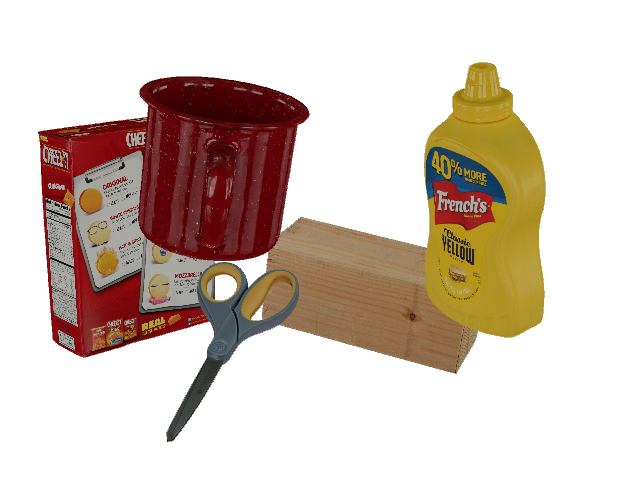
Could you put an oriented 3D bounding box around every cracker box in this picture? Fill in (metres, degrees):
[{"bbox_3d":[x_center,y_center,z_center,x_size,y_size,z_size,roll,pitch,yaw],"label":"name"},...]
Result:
[{"bbox_3d":[-0.187,-0.010,1.055,0.163,0.214,0.072,-14,21,-41],"label":"cracker box"}]

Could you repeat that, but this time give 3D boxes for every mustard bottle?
[{"bbox_3d":[0.115,-0.032,0.755,0.058,0.192,0.096,-21,32,-30],"label":"mustard bottle"}]

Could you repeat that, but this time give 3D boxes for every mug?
[{"bbox_3d":[-0.056,-0.035,0.586,0.093,0.081,0.117,5,22,-10],"label":"mug"}]

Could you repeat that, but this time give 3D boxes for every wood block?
[{"bbox_3d":[0.055,0.052,1.077,0.206,0.091,0.090,14,24,17],"label":"wood block"}]

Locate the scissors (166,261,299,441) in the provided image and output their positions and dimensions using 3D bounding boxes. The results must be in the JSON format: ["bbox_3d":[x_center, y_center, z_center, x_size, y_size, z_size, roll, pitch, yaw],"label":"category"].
[{"bbox_3d":[-0.094,0.079,0.882,0.096,0.016,0.201,26,46,24],"label":"scissors"}]
